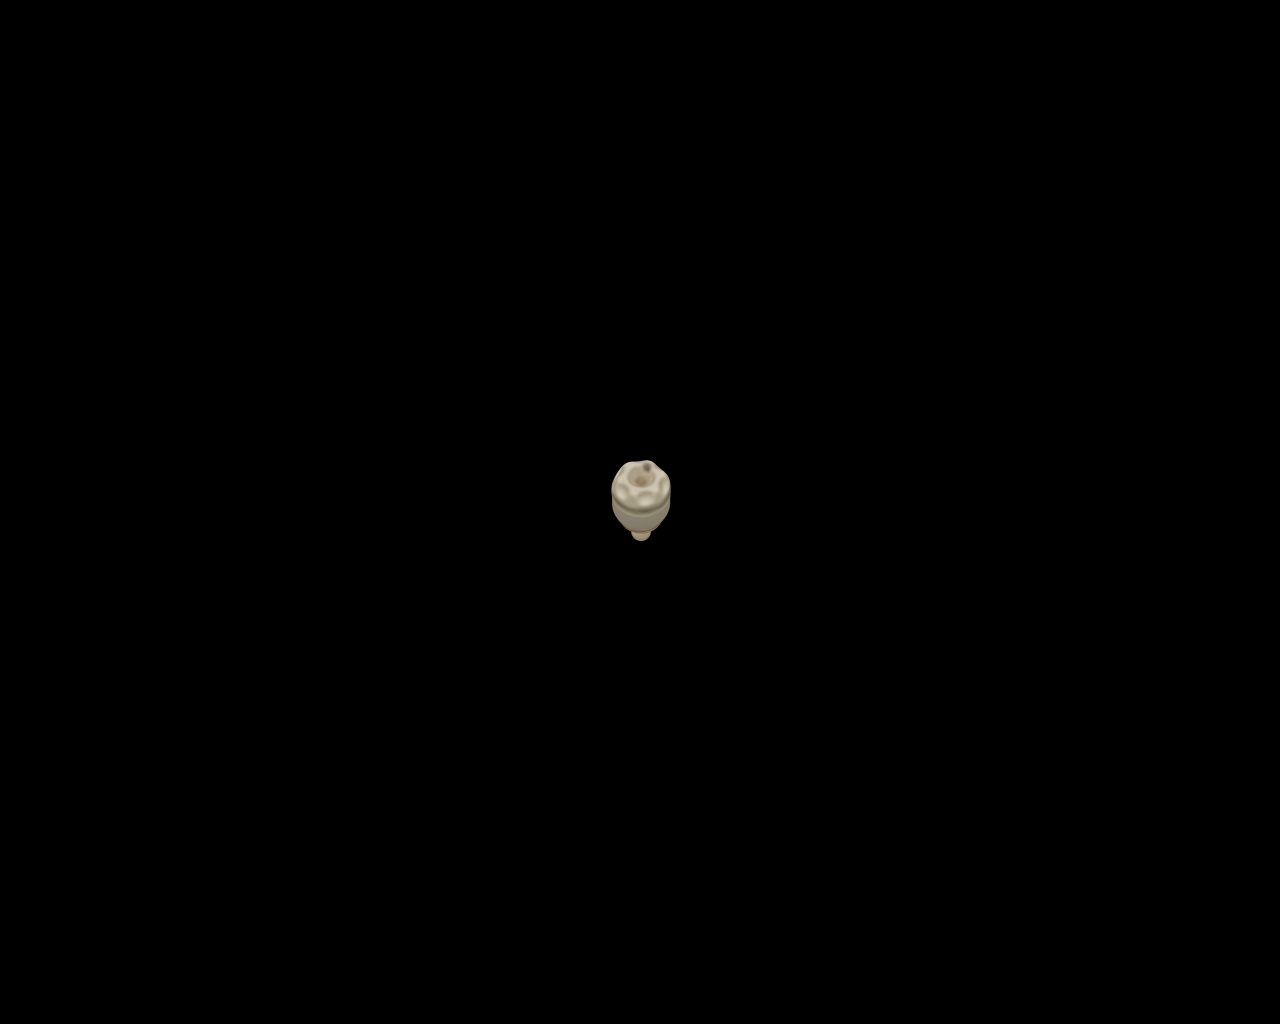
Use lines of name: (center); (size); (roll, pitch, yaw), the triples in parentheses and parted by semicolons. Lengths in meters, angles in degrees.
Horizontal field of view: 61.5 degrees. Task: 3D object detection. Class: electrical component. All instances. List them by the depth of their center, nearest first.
electrical component: (0.001, -0.003, 0.650); (0.035, 0.035, 0.061); (0, -37, 0)
